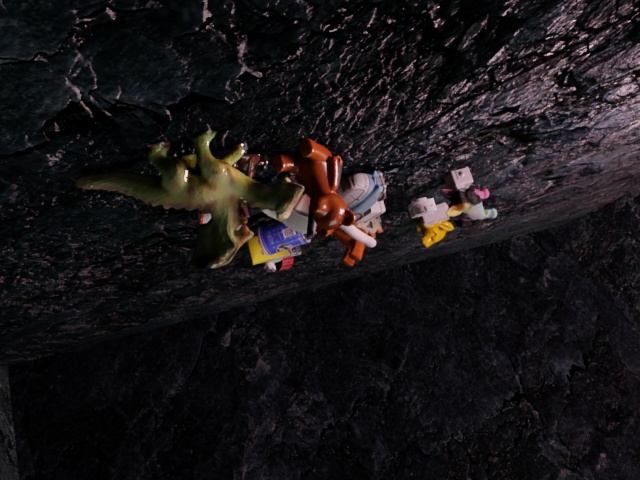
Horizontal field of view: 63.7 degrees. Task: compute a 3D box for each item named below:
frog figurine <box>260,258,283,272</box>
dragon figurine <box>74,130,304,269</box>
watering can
[{"bbox_3d":[-0.156,0.031,1.892,0.159,0.124,0.136,-52,153,0],"label":"frog figurine"},{"bbox_3d":[-0.234,-0.063,0.973,0.411,0.245,0.121,-17,171,-3],"label":"dragon figurine"},{"bbox_3d":[0.004,-0.069,1.365,0.347,0.106,0.221,16,159,-3],"label":"watering can"}]
